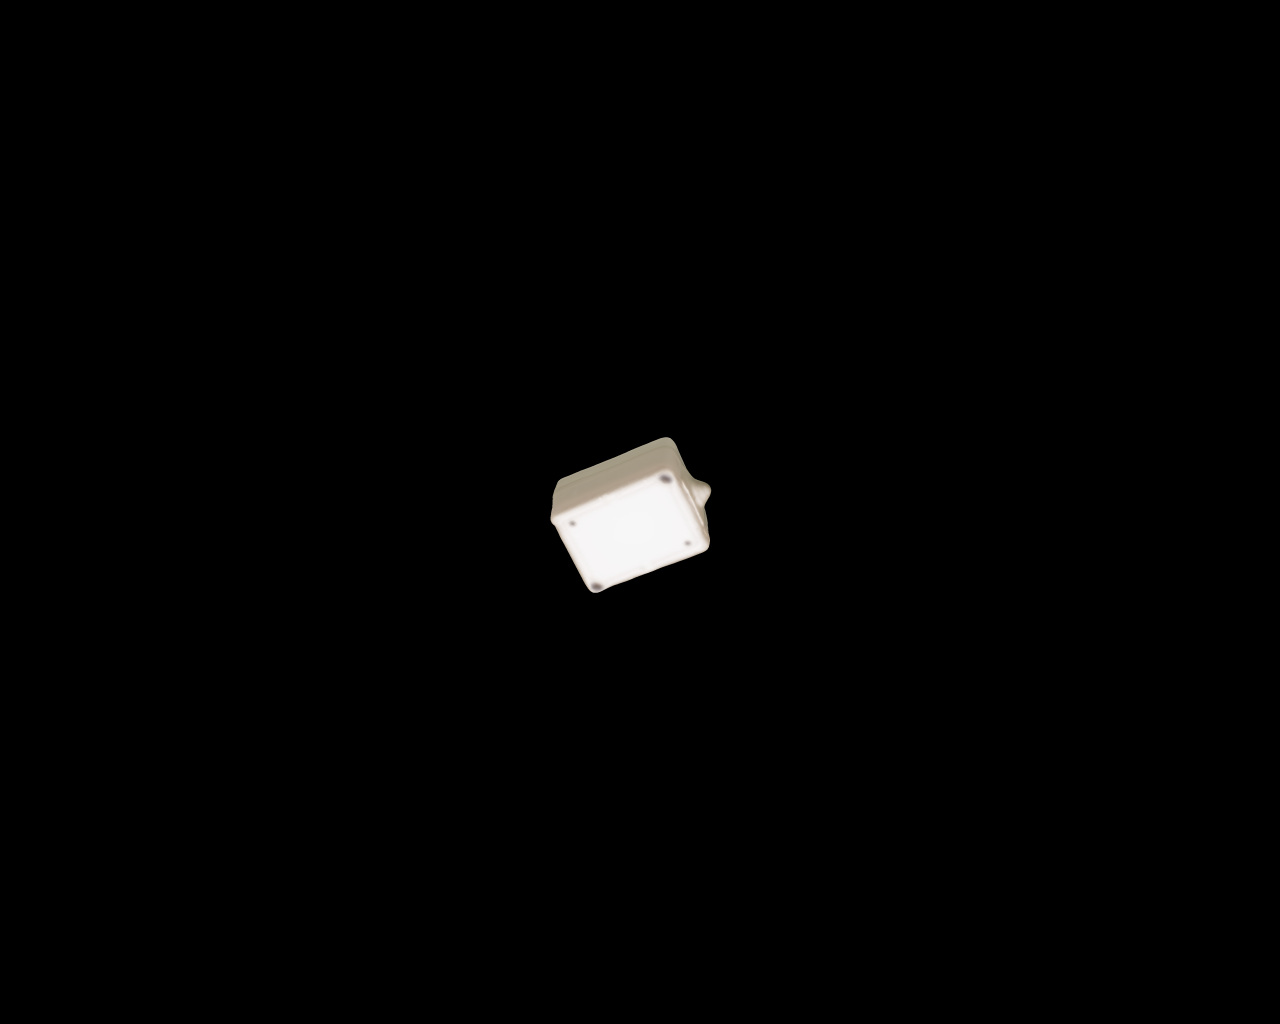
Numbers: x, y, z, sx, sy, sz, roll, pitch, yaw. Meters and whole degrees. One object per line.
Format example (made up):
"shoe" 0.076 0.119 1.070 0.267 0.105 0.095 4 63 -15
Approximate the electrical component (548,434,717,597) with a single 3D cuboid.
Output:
"electrical component" 0.001 -0.003 0.650 0.096 0.061 0.061 -21 25 10
